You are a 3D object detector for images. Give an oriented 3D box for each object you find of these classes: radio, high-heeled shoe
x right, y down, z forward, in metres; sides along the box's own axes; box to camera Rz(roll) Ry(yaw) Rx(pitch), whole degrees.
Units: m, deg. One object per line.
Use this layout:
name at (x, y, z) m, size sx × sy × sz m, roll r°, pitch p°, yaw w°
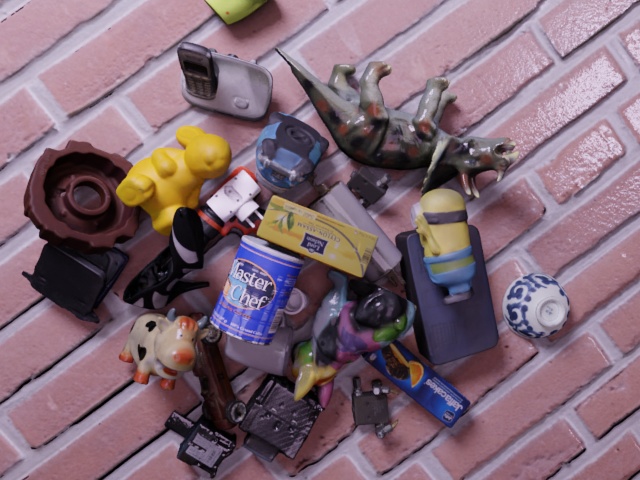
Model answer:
radio at (0.221, 0.087, 0.930) m, size 0.131 × 0.073 × 0.229 m, roll -13°, pitch 96°, yaw -5°
high-heeled shoe at (-0.247, 0.029, 0.812) m, size 0.145 × 0.248 × 0.086 m, roll -5°, pitch 55°, yaw -8°

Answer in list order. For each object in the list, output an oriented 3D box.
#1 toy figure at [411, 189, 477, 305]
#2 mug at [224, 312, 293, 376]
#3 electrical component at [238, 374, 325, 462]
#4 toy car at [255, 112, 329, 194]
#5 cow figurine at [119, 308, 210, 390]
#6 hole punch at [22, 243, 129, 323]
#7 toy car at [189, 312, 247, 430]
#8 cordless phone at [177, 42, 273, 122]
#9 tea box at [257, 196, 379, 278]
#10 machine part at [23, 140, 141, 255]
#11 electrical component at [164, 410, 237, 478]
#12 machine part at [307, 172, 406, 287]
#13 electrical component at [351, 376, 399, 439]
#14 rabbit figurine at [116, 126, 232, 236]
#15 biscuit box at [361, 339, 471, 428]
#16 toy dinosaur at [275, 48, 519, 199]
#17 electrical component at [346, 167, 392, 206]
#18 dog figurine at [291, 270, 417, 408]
toy figure at (0.202, 0.008, 0.847) m, size 0.089 × 0.082 × 0.180 m, roll -19°, pitch 91°, yaw -1°
mug at (-0.103, 0.166, 0.899) m, size 0.107 × 0.081 × 0.109 m, roll 7°, pitch 97°, yaw 3°
electrical component at (-0.072, 0.306, 0.921) m, size 0.115 × 0.058 × 0.134 m, roll 31°, pitch 89°, yaw -5°
toy car at (-0.057, -0.128, 0.867) m, size 0.109 × 0.162 × 0.103 m, roll 26°, pitch 128°, yaw -10°
cow figurine at (-0.239, 0.160, 0.832) m, size 0.085 × 0.195 × 0.127 m, roll 20°, pitch 85°, yaw -32°
hole punch at (-0.388, 0.050, 0.870) m, size 0.142 × 0.092 × 0.115 m, roll 34°, pitch 118°, yaw -9°
toy car at (-0.183, 0.218, 0.886) m, size 0.053 × 0.089 × 0.202 m, roll -22°, pitch 98°, yaw -40°
cordless phone at (-0.143, -0.252, 0.818) m, size 0.147 × 0.184 × 0.088 m, roll 14°, pitch 87°, yaw -6°
tea box at (-0.002, -0.002, 0.820) m, size 0.170 × 0.098 × 0.068 m, roll 21°, pitch 87°, yaw 6°
machine part at (-0.359, -0.063, 0.825) m, size 0.179 × 0.056 × 0.179 m, roll 18°, pitch 61°, yaw -36°
electrical component at (-0.208, 0.338, 0.914) m, size 0.119 × 0.048 × 0.075 m, roll 38°, pitch 88°, yaw -8°
machine part at (0.059, -0.014, 0.905) m, size 0.079 × 0.079 × 0.243 m, roll -41°, pitch 96°, yaw -2°
electrical component at (0.096, 0.293, 0.942) m, size 0.078 × 0.045 × 0.102 m, roll 1°, pitch 93°, yaw -7°
rabbit figurine at (-0.201, -0.107, 0.836) m, size 0.173 × 0.162 × 0.121 m, roll -28°, pitch 118°, yaw 27°
biscuit box at (0.165, 0.238, 0.938) m, size 0.202 × 0.059 × 0.063 m, roll 40°, pitch 89°, yaw -7°
toy dinosaur at (0.109, -0.181, 0.887) m, size 0.405 × 0.131 × 0.192 m, roll 12°, pitch 92°, yaw 0°
electrical component at (0.078, -0.092, 0.900) m, size 0.063 × 0.094 × 0.021 m, roll 38°, pitch 54°, yaw -7°
dog figurine at (0.040, 0.173, 0.873) m, size 0.108 × 0.192 × 0.219 m, roll 29°, pitch 82°, yaw -45°
